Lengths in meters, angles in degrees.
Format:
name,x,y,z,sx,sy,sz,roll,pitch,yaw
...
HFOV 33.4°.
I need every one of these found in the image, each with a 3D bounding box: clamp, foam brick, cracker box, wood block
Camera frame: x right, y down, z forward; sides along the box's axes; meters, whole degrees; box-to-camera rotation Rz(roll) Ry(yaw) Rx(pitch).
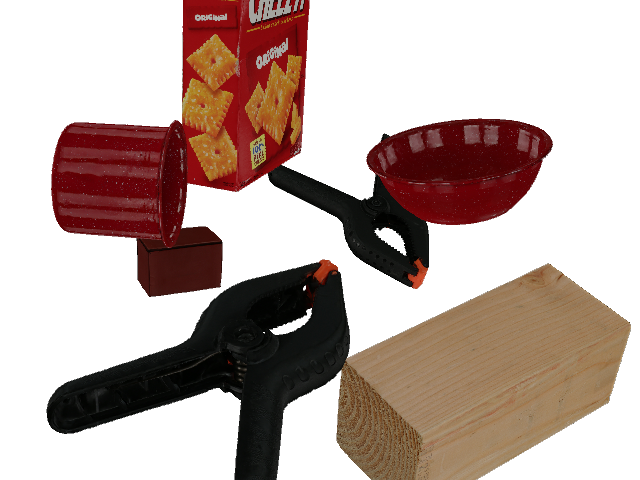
name,x,y,z,sx,sy,sz,roll,pitch,yaw
clamp,-0.032,0.067,0.520,0.120,0.039,0.171,32,47,28
foam brick,-0.144,0.020,1.088,0.078,0.051,0.053,-7,21,-21
cracker box,-0.070,-0.173,1.057,0.072,0.214,0.164,12,22,19
wood block,0.122,0.108,0.802,0.205,0.090,0.091,-22,43,-29
clamp,0.046,-0.031,1.174,0.164,0.210,0.036,-12,-37,-21

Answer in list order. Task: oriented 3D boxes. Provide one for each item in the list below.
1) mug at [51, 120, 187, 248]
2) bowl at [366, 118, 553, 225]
name,x,y,z,sx,sy,sz,roll,pitch,yaw
mug,-0.145,-0.045,0.790,0.081,0.093,0.117,4,8,4
bowl,0.124,-0.057,0.939,0.162,0.055,0.162,-8,23,3
